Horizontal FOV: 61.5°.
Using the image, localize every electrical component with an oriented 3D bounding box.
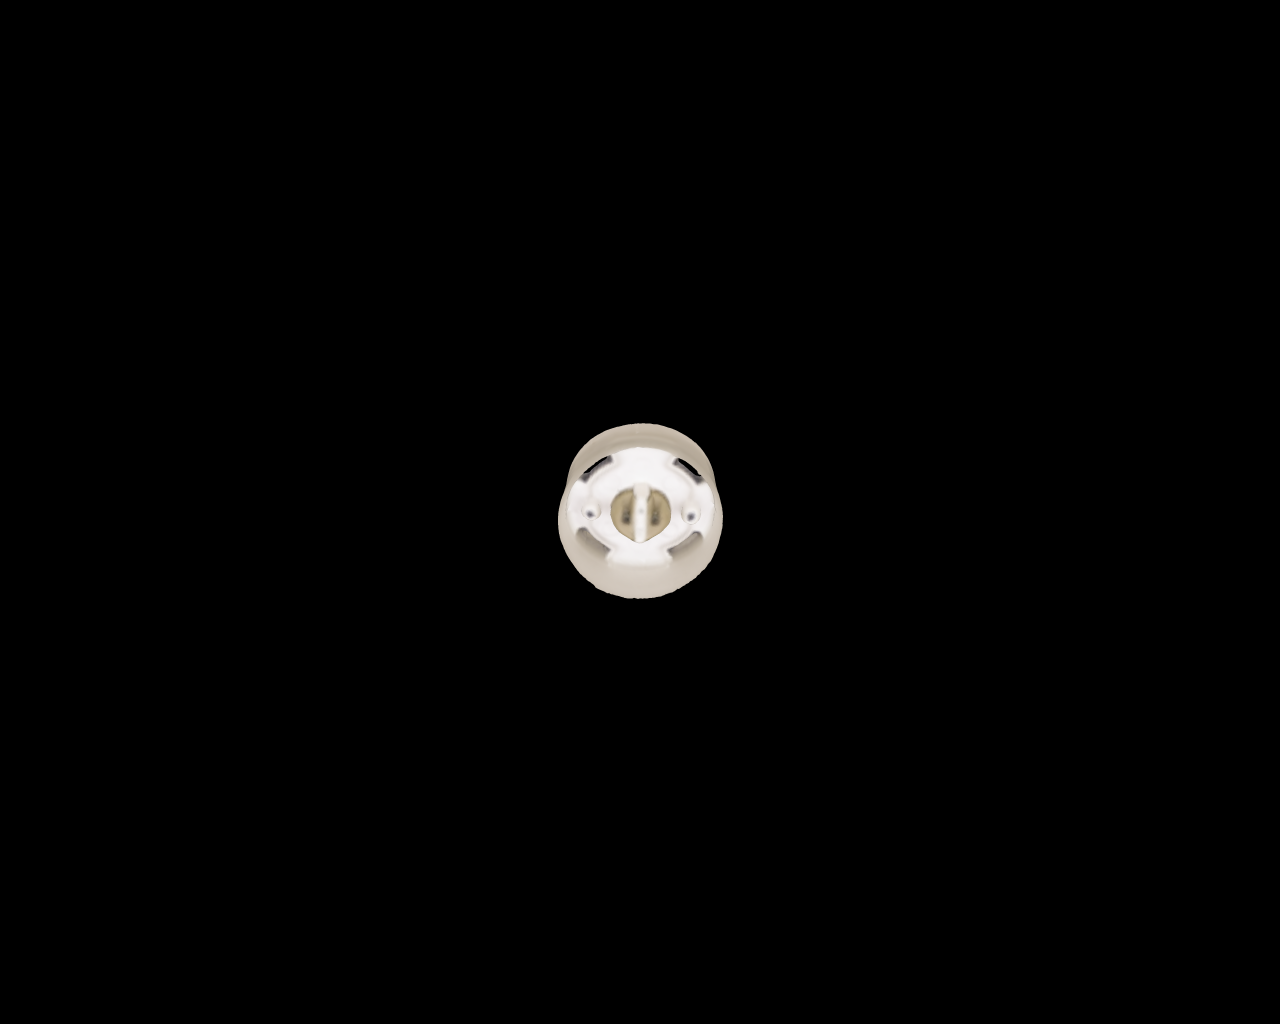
[{"bbox_3d":[0.001,-0.003,0.650,0.099,0.099,0.064,0,38,0],"label":"electrical component"}]
